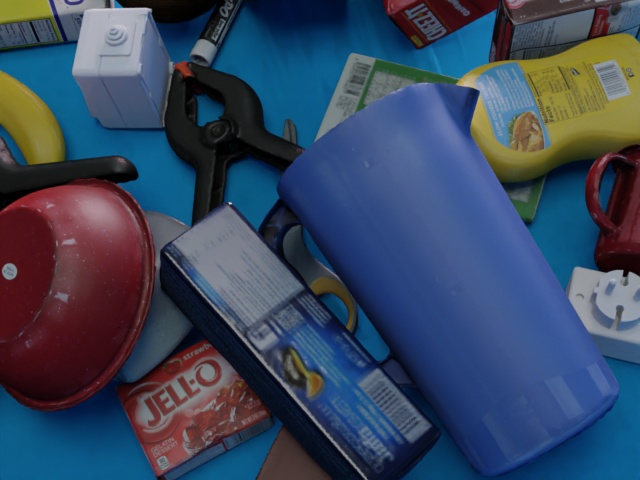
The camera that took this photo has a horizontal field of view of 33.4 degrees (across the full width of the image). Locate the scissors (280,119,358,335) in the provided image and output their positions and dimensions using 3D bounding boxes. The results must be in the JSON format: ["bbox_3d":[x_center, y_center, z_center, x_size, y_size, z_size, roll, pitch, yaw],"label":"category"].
[{"bbox_3d":[-0.005,0.001,0.798,0.096,0.016,0.201,11,66,11],"label":"scissors"}]

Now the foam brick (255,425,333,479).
[{"bbox_3d":[-0.003,0.145,0.709,0.051,0.053,0.078,23,68,13],"label":"foam brick"}]

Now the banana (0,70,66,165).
[{"bbox_3d":[-0.265,-0.104,0.854,0.198,0.037,0.069,39,73,19],"label":"banana"}]

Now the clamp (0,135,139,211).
[{"bbox_3d":[-0.253,-0.019,0.804,0.210,0.036,0.164,24,86,22],"label":"clamp"}]

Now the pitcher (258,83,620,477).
[{"bbox_3d":[0.078,0.033,0.704,0.144,0.149,0.243,-25,79,-33],"label":"pitcher"}]

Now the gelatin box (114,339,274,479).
[{"bbox_3d":[-0.088,0.115,0.741,0.089,0.030,0.073,-27,66,-9],"label":"gelatin box"}]

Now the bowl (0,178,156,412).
[{"bbox_3d":[-0.185,0.029,0.701,0.162,0.055,0.162,-12,68,31],"label":"bowl"}]

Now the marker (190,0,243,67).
[{"bbox_3d":[-0.077,-0.198,0.896,0.020,0.020,0.121,18,67,12],"label":"marker"}]

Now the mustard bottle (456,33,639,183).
[{"bbox_3d":[0.154,-0.091,0.791,0.191,0.058,0.096,-13,63,-4],"label":"mustard bottle"}]

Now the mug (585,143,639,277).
[{"bbox_3d":[0.232,-0.016,0.743,0.117,0.093,0.081,29,71,-23],"label":"mug"}]

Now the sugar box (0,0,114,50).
[{"bbox_3d":[-0.264,-0.208,0.900,0.176,0.048,0.093,-9,64,1],"label":"sugar box"}]

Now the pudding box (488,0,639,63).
[{"bbox_3d":[0.191,-0.165,0.824,0.113,0.090,0.039,-12,66,-3],"label":"pudding box"}]

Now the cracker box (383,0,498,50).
[{"bbox_3d":[0.137,-0.275,0.846,0.214,0.072,0.164,-24,62,21],"label":"cracker box"}]

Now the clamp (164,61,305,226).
[{"bbox_3d":[-0.062,-0.077,0.822,0.120,0.039,0.171,-20,64,-1],"label":"clamp"}]
